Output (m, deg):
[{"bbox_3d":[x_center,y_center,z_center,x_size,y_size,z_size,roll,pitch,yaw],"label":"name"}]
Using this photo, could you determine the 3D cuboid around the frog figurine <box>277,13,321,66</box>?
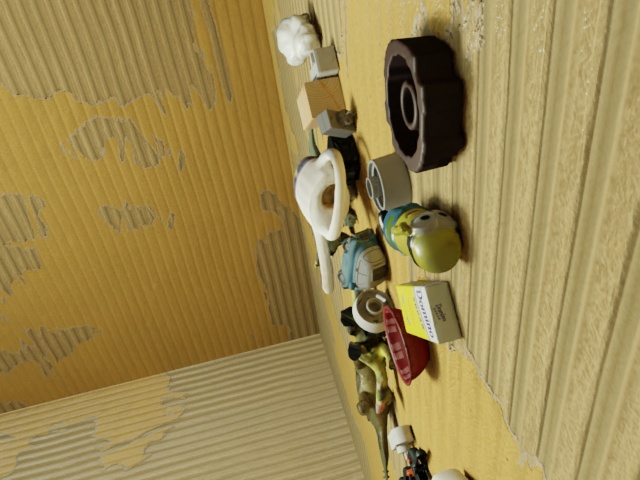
[{"bbox_3d":[-0.061,-0.541,1.409,0.163,0.122,0.134,-92,15,-52],"label":"frog figurine"}]

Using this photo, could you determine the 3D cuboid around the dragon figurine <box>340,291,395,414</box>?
[{"bbox_3d":[0.131,0.257,1.413,0.239,0.122,0.418,71,-172,-67],"label":"dragon figurine"}]

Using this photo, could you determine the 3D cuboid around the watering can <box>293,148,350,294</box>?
[{"bbox_3d":[0.004,-0.063,1.252,0.228,0.104,0.341,-127,39,-59],"label":"watering can"}]
